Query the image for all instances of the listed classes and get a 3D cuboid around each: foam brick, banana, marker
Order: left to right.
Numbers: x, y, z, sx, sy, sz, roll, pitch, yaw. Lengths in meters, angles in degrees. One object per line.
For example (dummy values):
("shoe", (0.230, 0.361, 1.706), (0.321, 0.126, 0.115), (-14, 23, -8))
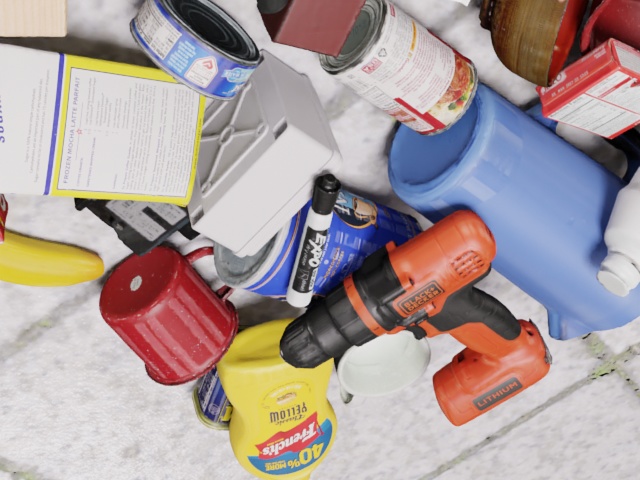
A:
("banana", (-0.253, -0.006, 0.806), (0.070, 0.037, 0.197), (-34, 133, 16))
("marker", (-0.005, 0.001, 0.758), (0.020, 0.020, 0.121), (-2, 135, -17))
("foam brick", (-0.001, -0.174, 0.727), (0.051, 0.053, 0.078), (10, 126, -26))

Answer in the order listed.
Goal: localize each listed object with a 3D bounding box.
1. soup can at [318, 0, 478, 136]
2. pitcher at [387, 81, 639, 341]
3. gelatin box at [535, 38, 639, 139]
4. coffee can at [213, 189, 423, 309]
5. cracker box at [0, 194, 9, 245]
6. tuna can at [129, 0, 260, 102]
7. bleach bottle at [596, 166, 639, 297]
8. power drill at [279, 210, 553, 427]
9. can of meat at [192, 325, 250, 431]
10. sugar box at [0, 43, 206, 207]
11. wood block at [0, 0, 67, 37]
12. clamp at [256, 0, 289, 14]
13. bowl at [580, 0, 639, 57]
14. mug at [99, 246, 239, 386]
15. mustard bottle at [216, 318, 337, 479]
("soup can", (0.057, -0.128, 0.778), (0.102, 0.068, 0.069), (28, 118, -35))
("pitcher", (0.177, -0.038, 0.873), (0.242, 0.149, 0.145), (31, 131, -34))
("gelatin box", (0.221, -0.114, 0.814), (0.089, 0.030, 0.073), (12, 149, -37))
("coffee can", (0.000, 0.006, 0.857), (0.140, 0.103, 0.103), (19, 122, -32))
("cracker box", (-0.335, -0.050, 0.694), (0.213, 0.072, 0.164), (-16, 119, -4))
("tuna can", (-0.082, -0.133, 0.714), (0.086, 0.086, 0.034), (24, 117, -35))
("bleach bottle", (0.300, -0.052, 0.845), (0.250, 0.068, 0.102), (-50, 129, -18))
("power drill", (0.084, 0.076, 0.837), (0.185, 0.057, 0.187), (-33, 134, 16))
("can of meat", (-0.057, 0.127, 0.981), (0.102, 0.057, 0.084), (6, 126, -24))
("sugar box", (-0.161, -0.074, 0.698), (0.175, 0.048, 0.093), (4, 98, -39))
("wood block", (-0.188, -0.225, 0.591), (0.090, 0.090, 0.206), (-3, 131, -17))
("clamp", (-0.039, -0.199, 0.602), (0.164, 0.210, 0.036), (34, 69, -29))
("bowl", (0.266, -0.183, 0.787), (0.162, 0.055, 0.162), (-8, 154, -4))
("mug", (-0.117, 0.051, 0.874), (0.117, 0.093, 0.081), (-39, 128, -4))
("mustard bottle", (-0.033, 0.158, 0.938), (0.096, 0.058, 0.192), (-16, 131, -14))
